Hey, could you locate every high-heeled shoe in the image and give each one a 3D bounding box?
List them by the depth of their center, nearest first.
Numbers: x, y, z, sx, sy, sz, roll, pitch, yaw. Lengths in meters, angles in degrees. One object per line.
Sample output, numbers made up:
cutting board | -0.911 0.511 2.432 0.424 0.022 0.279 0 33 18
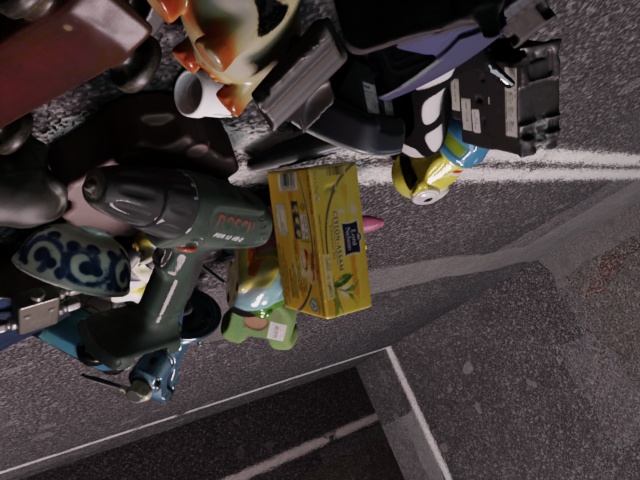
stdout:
high-heeled shoe | 0.091 -0.166 0.580 0.145 0.086 0.249 27 158 -21

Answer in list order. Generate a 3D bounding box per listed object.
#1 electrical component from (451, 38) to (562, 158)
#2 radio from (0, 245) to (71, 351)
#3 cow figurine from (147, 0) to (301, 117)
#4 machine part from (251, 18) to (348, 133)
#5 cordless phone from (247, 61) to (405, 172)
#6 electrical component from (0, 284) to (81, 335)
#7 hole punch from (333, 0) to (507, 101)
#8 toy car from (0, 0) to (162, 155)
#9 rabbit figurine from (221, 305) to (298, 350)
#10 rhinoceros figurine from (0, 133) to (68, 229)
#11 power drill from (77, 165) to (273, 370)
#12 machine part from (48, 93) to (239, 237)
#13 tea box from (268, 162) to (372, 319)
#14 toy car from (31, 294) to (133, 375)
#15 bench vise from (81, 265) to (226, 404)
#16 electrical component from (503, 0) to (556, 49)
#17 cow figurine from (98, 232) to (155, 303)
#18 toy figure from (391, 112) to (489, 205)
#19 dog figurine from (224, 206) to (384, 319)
electrical component | 0.199 -0.161 0.591 0.058 0.134 0.114 -15 115 -17
radio | -0.421 0.093 0.624 0.230 0.073 0.131 -26 161 9
cow figurine | -0.040 -0.165 0.332 0.127 0.085 0.195 -49 180 -7
machine part | -0.013 -0.117 0.404 0.084 0.039 0.139 -51 -179 5
cordless phone | -0.014 -0.106 0.558 0.184 0.088 0.146 -15 -175 24
electrical component | -0.303 0.073 0.574 0.094 0.021 0.063 -18 154 -37
hole punch | 0.073 -0.180 0.406 0.116 0.142 0.092 -14 162 13
toy car | -0.188 -0.110 0.335 0.202 0.053 0.089 -15 152 29
rabbit figurine | -0.089 0.062 0.855 0.121 0.170 0.158 4 126 2
rhinoceros figurine | -0.291 -0.029 0.396 0.190 0.112 0.073 -15 163 -46
power drill | -0.156 0.022 0.515 0.232 0.086 0.207 -6 127 -60
machine part | -0.169 -0.065 0.529 0.179 0.056 0.179 -21 161 -8
tea box | -0.001 -0.002 0.629 0.068 0.169 0.098 -13 -169 -33
toy car | -0.316 0.110 0.731 0.109 0.162 0.103 73 40 -63
bench vise | -0.227 0.125 0.820 0.223 0.129 0.240 -44 158 -56
electrical component | 0.153 -0.223 0.467 0.048 0.075 0.119 -35 155 30
cow figurine | -0.230 0.022 0.673 0.098 0.068 0.167 6 145 -44
toy figure | 0.175 -0.124 0.743 0.082 0.089 0.180 10 135 -33
dog figurine | -0.019 0.013 0.742 0.219 0.191 0.108 -1 147 -17
